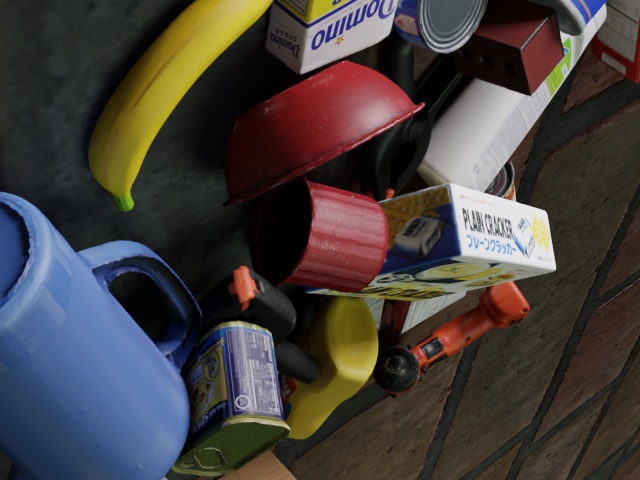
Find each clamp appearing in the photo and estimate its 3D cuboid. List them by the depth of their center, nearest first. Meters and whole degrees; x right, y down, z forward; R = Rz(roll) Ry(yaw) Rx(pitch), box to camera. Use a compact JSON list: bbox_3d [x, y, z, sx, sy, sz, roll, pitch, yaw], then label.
[{"bbox_3d":[-0.060,0.083,0.873,0.164,0.036,0.210,-6,150,-20],"label":"clamp"},{"bbox_3d":[0.082,-0.109,0.921,0.120,0.039,0.172,-16,137,-37],"label":"clamp"}]

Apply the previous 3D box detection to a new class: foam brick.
[{"bbox_3d":[0.148,-0.161,0.861,0.051,0.078,0.053,-49,140,-18],"label":"foam brick"}]

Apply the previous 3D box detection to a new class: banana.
[{"bbox_3d":[-0.094,-0.104,0.687,0.198,0.037,0.069,-52,169,11],"label":"banana"}]

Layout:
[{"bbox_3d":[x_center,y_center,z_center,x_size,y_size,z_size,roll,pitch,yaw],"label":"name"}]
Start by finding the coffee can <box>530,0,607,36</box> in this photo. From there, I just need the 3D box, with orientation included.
[{"bbox_3d":[0.214,-0.250,0.855,0.140,0.103,0.102,-50,152,5],"label":"coffee can"}]

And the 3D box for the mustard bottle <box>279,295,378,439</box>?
[{"bbox_3d":[-0.013,0.139,1.042,0.058,0.096,0.192,16,138,-21],"label":"mustard bottle"}]

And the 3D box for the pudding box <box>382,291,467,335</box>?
[{"bbox_3d":[0.123,0.044,1.174,0.113,0.039,0.090,-25,147,-32],"label":"pudding box"}]

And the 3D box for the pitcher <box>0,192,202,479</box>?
[{"bbox_3d":[-0.174,0.069,0.703,0.145,0.149,0.243,-5,147,10],"label":"pitcher"}]

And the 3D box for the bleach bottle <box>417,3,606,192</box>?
[{"bbox_3d":[0.189,-0.148,0.997,0.251,0.068,0.102,-51,156,0],"label":"bleach bottle"}]

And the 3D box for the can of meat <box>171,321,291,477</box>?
[{"bbox_3d":[-0.073,0.121,0.807,0.057,0.084,0.102,15,140,-35],"label":"can of meat"}]

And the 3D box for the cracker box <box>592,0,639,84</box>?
[{"bbox_3d":[0.342,-0.281,1.032,0.164,0.072,0.213,-41,151,-13],"label":"cracker box"}]

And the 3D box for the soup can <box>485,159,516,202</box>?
[{"bbox_3d":[0.167,-0.042,1.095,0.068,0.069,0.102,-43,153,-9],"label":"soup can"}]

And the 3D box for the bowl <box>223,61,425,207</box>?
[{"bbox_3d":[-0.009,-0.083,0.760,0.162,0.055,0.162,-27,-173,3],"label":"bowl"}]

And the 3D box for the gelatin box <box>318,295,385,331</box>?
[{"bbox_3d":[0.031,0.075,1.093,0.073,0.030,0.089,-32,148,-30],"label":"gelatin box"}]

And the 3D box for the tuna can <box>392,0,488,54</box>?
[{"bbox_3d":[0.091,-0.188,0.814,0.085,0.034,0.086,-27,130,-38],"label":"tuna can"}]

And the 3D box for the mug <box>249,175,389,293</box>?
[{"bbox_3d":[-0.006,0.001,0.868,0.081,0.093,0.117,12,156,-33],"label":"mug"}]

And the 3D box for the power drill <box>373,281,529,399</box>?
[{"bbox_3d":[0.142,0.110,1.199,0.187,0.057,0.184,-31,170,-2],"label":"power drill"}]

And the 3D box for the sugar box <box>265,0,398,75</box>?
[{"bbox_3d":[0.019,-0.201,0.707,0.093,0.048,0.176,-29,145,-32],"label":"sugar box"}]

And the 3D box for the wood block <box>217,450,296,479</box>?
[{"bbox_3d":[-0.113,0.327,1.147,0.205,0.091,0.090,-26,145,-35],"label":"wood block"}]
